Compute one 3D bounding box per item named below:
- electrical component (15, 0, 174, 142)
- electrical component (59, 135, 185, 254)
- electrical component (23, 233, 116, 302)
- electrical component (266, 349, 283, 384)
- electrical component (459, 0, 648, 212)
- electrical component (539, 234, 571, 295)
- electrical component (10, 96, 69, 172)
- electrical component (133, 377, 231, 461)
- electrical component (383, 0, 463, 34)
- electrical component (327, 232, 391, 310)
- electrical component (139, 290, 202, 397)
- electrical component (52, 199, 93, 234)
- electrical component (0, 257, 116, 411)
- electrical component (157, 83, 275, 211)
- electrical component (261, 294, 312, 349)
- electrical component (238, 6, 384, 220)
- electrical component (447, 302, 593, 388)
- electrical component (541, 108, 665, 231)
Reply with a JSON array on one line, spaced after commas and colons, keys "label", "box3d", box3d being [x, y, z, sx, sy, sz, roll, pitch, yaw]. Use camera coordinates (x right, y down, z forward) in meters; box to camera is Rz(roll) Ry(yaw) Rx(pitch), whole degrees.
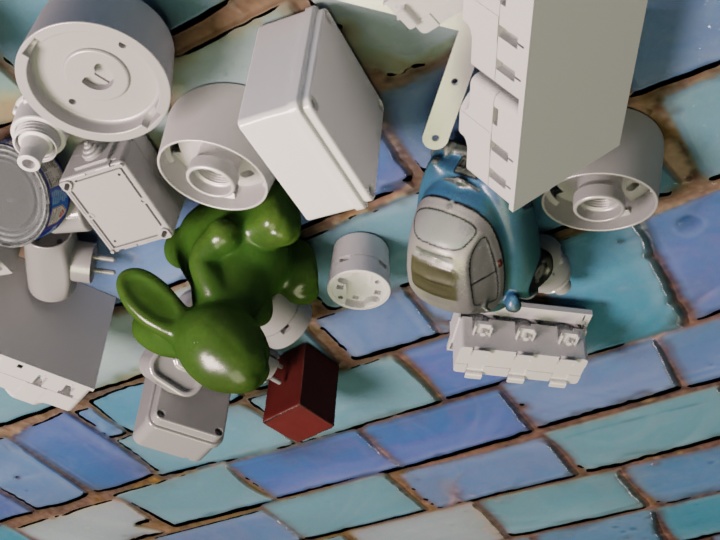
[{"label": "electrical component", "box3d": [-0.184, -0.151, 0.768, 0.108, 0.060, 0.108, 2, 140, 2]}, {"label": "electrical component", "box3d": [-0.193, -0.072, 0.870, 0.062, 0.061, 0.096, -14, 130, 20]}, {"label": "electrical component", "box3d": [-0.257, -0.009, 0.956, 0.079, 0.044, 0.077, 8, 140, -6]}, {"label": "electrical component", "box3d": [-0.105, 0.086, 1.045, 0.077, 0.065, 0.047, 33, 132, -31]}, {"label": "electrical component", "box3d": [0.127, -0.143, 0.717, 0.105, 0.060, 0.186, -31, 146, -21]}, {"label": "electrical component", "box3d": [0.165, 0.001, 0.943, 0.048, 0.048, 0.062, -22, 141, 27]}, {"label": "electrical component", "box3d": [-0.248, -0.103, 0.829, 0.048, 0.062, 0.048, 2, 140, 2]}, {"label": "electrical component", "box3d": [-0.169, 0.120, 1.053, 0.078, 0.113, 0.057, 21, 140, -21]}, {"label": "electrical component", "box3d": [0.021, -0.213, 0.679, 0.079, 0.063, 0.121, -26, 132, 30]}, {"label": "electrical component", "box3d": [0.000, 0.000, 0.949, 0.055, 0.047, 0.055, 2, 140, 2]}, {"label": "electrical component", "box3d": [-0.159, 0.066, 0.996, 0.054, 0.095, 0.059, 36, 165, -18]}, {"label": "electrical component", "box3d": [-0.260, -0.051, 0.910, 0.078, 0.040, 0.040, -4, 140, 8]}, {"label": "electrical component", "box3d": [-0.330, 0.046, 0.980, 0.186, 0.105, 0.060, 26, 135, -25]}, {"label": "electrical component", "box3d": [-0.108, -0.094, 0.849, 0.099, 0.064, 0.099, 11, 150, 7]}, {"label": "electrical component", "box3d": [-0.080, 0.038, 0.995, 0.055, 0.055, 0.047, -23, 130, 28]}, {"label": "electrical component", "box3d": [-0.032, -0.111, 0.770, 0.056, 0.108, 0.108, -13, 138, 22]}, {"label": "electrical component", "box3d": [0.149, 0.067, 1.008, 0.121, 0.063, 0.078, 6, 140, -4]}, {"label": "electrical component", "box3d": [0.190, -0.075, 0.852, 0.099, 0.064, 0.099, 6, 154, 3]}]
